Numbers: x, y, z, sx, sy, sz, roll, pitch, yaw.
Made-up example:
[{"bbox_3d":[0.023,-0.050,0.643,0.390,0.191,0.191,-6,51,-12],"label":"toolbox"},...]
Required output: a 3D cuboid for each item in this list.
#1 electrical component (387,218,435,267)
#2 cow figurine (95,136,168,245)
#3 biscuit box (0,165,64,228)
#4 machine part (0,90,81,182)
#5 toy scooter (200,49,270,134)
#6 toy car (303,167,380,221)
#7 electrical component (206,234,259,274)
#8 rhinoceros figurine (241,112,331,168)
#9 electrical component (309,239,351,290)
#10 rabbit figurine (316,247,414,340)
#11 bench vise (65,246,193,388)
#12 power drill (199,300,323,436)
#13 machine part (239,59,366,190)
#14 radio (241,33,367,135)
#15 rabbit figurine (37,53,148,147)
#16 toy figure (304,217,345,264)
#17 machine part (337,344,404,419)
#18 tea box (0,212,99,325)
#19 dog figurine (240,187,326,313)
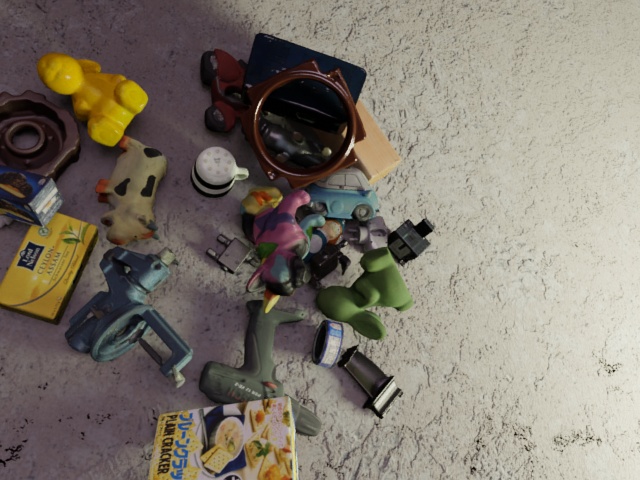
[{"bbox_3d":[0.185,0.000,1.096,0.048,0.119,0.075,-41,91,-26],"label":"electrical component"},{"bbox_3d":[-0.331,-0.079,0.965,0.127,0.085,0.195,18,66,-6],"label":"cow figurine"},{"bbox_3d":[-0.522,-0.083,0.861,0.203,0.059,0.063,14,55,10],"label":"biscuit box"},{"bbox_3d":[-0.518,-0.174,0.945,0.179,0.056,0.179,6,71,-16],"label":"machine part"},{"bbox_3d":[-0.172,-0.303,1.100,0.135,0.075,0.184,-3,76,-20],"label":"toy scooter"},{"bbox_3d":[0.043,-0.098,1.074,0.162,0.109,0.102,6,104,-10],"label":"toy car"},{"bbox_3d":[-0.164,0.032,1.016,0.094,0.021,0.063,36,65,-6],"label":"electrical component"},{"bbox_3d":[-0.066,-0.196,1.083,0.190,0.112,0.073,23,109,-24],"label":"rhinoceros figurine"},{"bbox_3d":[0.017,0.052,1.051,0.102,0.078,0.045,-33,65,-28],"label":"electrical component"},{"bbox_3d":[0.082,0.109,1.035,0.170,0.121,0.159,-25,99,7],"label":"rabbit figurine"},{"bbox_3d":[-0.285,0.131,0.875,0.241,0.128,0.223,42,70,18],"label":"bench vise"},{"bbox_3d":[-0.084,0.221,0.956,0.232,0.086,0.207,18,75,-10],"label":"power drill"},{"bbox_3d":[-0.031,-0.208,0.977,0.201,0.087,0.201,-23,106,5],"label":"machine part"},{"bbox_3d":[-0.035,-0.303,1.057,0.230,0.073,0.131,17,74,-5],"label":"radio"},{"bbox_3d":[-0.412,-0.272,0.953,0.173,0.163,0.122,30,105,-37],"label":"rabbit figurine"},{"bbox_3d":[-0.002,-0.002,1.068,0.154,0.058,0.064,-35,124,-27],"label":"toy figure"},{"bbox_3d":[0.093,0.265,1.019,0.084,0.039,0.139,-40,89,-21],"label":"machine part"},{"bbox_3d":[-0.447,0.044,0.888,0.098,0.068,0.169,19,68,-13],"label":"tea box"},{"bbox_3d":[-0.089,0.016,0.959,0.192,0.108,0.219,6,55,26],"label":"dog figurine"}]
